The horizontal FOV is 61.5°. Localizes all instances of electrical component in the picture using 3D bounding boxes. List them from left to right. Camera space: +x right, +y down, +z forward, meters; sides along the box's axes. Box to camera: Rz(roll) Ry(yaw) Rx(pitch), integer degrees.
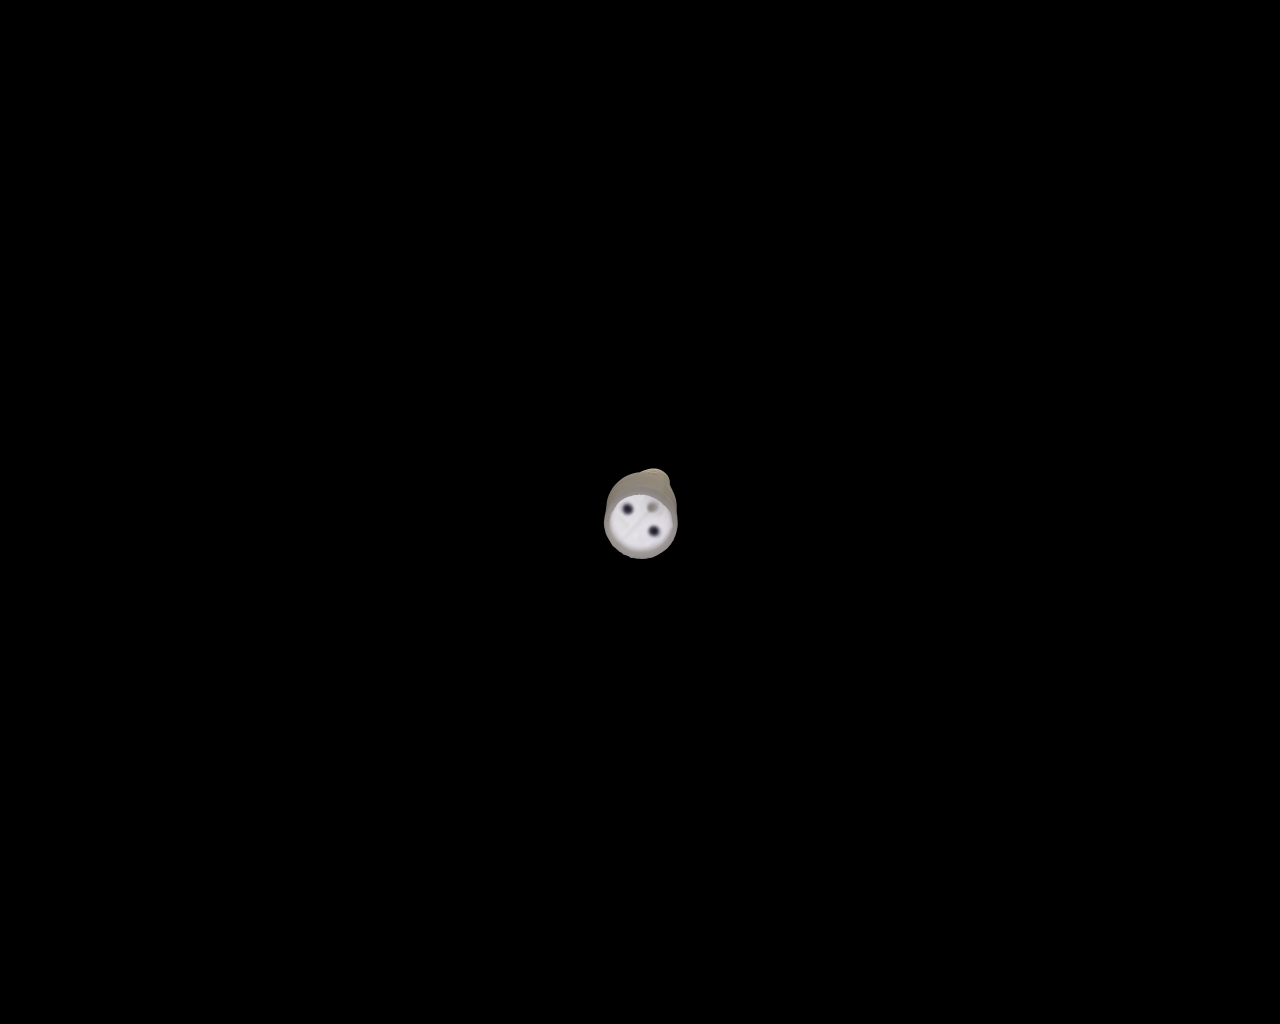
[{"bbox_3d":[0.001,-0.003,0.650,0.043,0.043,0.081,0,16,0],"label":"electrical component"}]
